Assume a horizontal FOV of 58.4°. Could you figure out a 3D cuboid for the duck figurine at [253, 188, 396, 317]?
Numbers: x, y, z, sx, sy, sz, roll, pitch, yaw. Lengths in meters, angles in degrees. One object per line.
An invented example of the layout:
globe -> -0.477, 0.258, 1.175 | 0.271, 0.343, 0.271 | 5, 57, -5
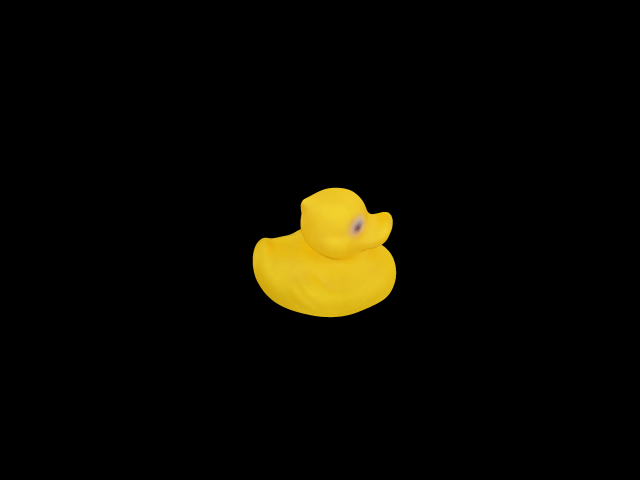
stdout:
duck figurine -> 0.004, 0.001, 0.400 | 0.104, 0.086, 0.077 | 0, 46, 0
